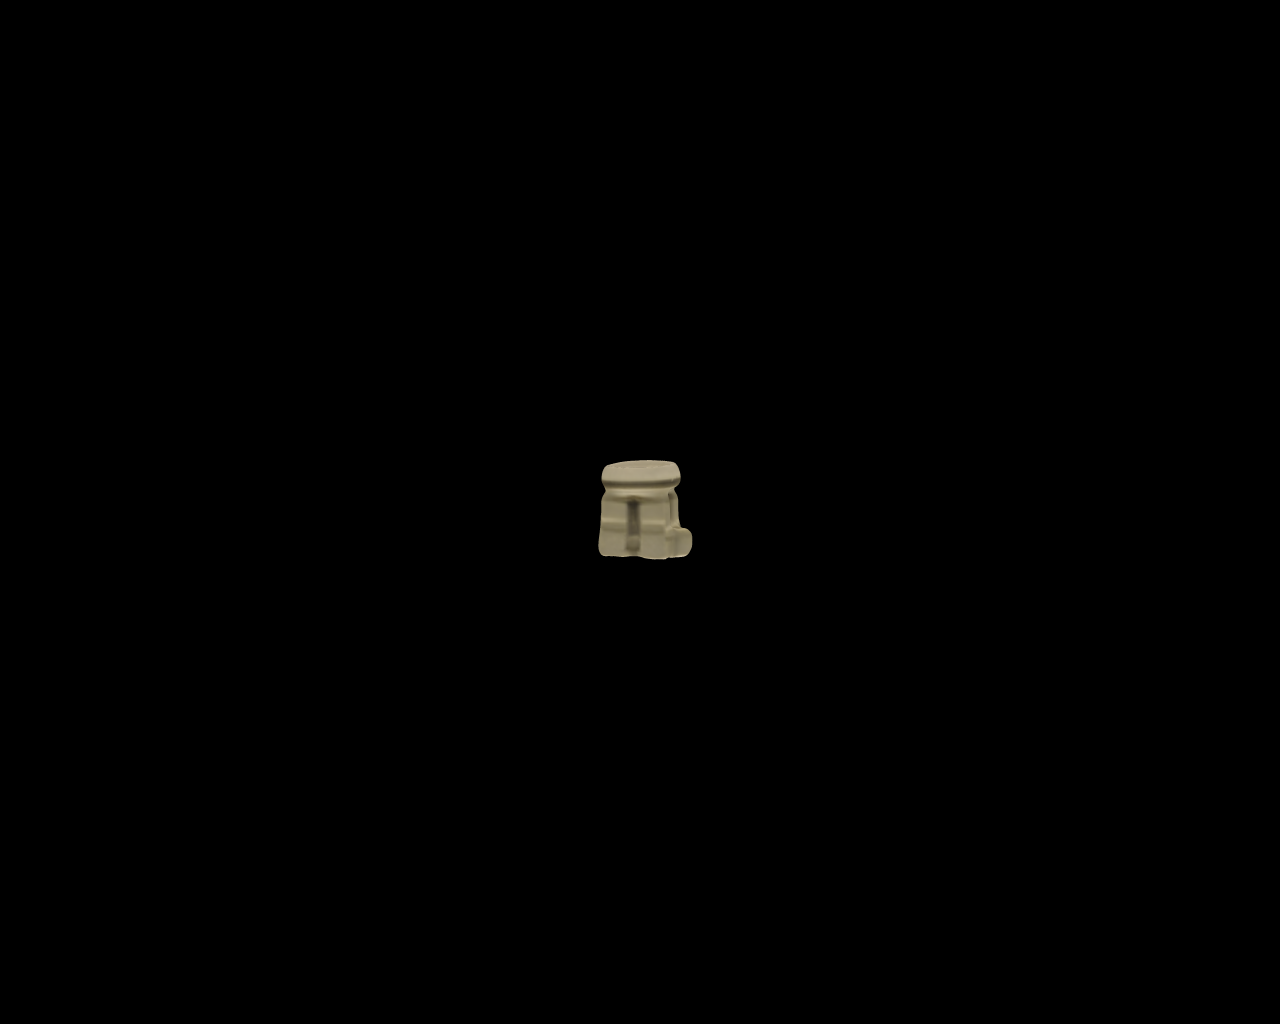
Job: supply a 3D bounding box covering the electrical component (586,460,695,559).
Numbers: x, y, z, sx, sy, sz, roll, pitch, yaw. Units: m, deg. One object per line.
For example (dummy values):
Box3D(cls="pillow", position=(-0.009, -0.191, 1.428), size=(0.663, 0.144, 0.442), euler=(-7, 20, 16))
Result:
Box3D(cls="electrical component", position=(0.001, -0.003, 0.650), size=(0.066, 0.055, 0.048), euler=(2, 8, 14))
